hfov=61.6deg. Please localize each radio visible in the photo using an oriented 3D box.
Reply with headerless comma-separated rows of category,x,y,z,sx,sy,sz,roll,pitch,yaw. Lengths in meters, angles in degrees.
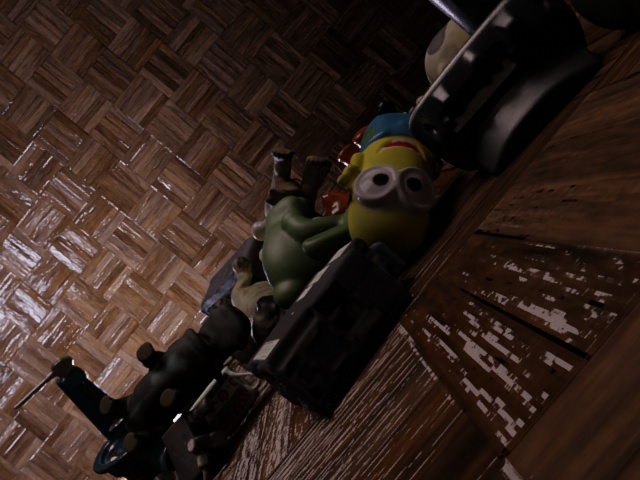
radio,-0.111,0.088,0.918,0.229,0.131,0.073,-41,26,51

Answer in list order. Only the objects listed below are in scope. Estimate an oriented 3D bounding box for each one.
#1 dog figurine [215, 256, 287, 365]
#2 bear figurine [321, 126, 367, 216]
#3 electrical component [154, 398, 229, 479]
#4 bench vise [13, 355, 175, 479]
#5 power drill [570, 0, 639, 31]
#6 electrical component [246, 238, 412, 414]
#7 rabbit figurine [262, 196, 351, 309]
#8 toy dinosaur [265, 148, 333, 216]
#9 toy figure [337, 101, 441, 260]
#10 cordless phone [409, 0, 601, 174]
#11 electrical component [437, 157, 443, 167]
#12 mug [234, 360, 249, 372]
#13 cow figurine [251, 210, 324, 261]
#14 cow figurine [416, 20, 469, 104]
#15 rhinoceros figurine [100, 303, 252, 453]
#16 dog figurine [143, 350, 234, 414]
dog figurine,-0.076,0.125,0.692,0.191,0.121,0.172,-115,30,-68
bear figurine,0.053,-0.089,0.973,0.196,0.132,0.120,-45,2,-22
electrical component,-0.133,0.219,0.549,0.102,0.078,0.045,-43,-22,31
bench vise,-0.263,0.243,0.705,0.129,0.240,0.224,-48,17,-29
power drill,0.255,-0.247,0.310,0.232,0.086,0.207,-52,6,3
electrical component,0.009,0.062,0.413,0.134,0.058,0.115,-51,5,-17
rabbit figurine,0.020,-0.005,0.573,0.170,0.121,0.159,-33,14,24
toy dinosaur,-0.054,-0.066,0.992,0.471,0.105,0.198,-48,-25,-82
toy figure,0.072,-0.059,0.498,0.082,0.089,0.180,-10,37,18
cordless phone,0.103,-0.153,0.422,0.146,0.184,0.089,-49,8,20
electrical component,0.115,-0.100,0.681,0.048,0.075,0.119,-51,5,-33
mug,-0.132,0.158,0.874,0.081,0.107,0.109,-52,0,12
cow figurine,-0.001,-0.004,0.739,0.167,0.068,0.098,7,-30,-43
cow figurine,0.153,-0.158,0.554,0.127,0.085,0.195,-40,-14,14
rhinoceros figurine,-0.151,0.151,0.593,0.190,0.073,0.112,-49,-25,8
dog figurine,-0.188,0.229,0.867,0.219,0.191,0.108,-14,67,43
